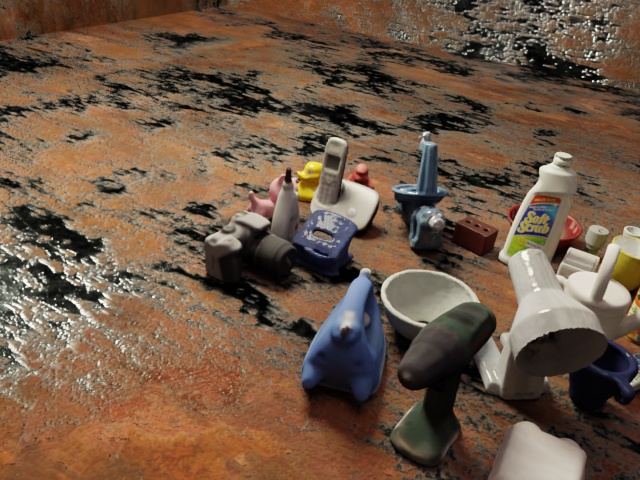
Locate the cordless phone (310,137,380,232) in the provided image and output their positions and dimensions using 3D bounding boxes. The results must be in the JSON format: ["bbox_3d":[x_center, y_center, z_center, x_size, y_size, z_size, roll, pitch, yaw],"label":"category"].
[{"bbox_3d":[0.059,-0.120,1.235,0.147,0.185,0.094,19,34,20],"label":"cordless phone"}]

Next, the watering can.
[{"bbox_3d":[0.463,0.096,0.944,0.172,0.194,0.101,11,32,8],"label":"watering can"}]

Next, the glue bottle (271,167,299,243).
[{"bbox_3d":[-0.065,-0.064,1.133,0.037,0.173,0.078,16,33,17],"label":"glue bottle"}]

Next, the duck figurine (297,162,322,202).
[{"bbox_3d":[-0.012,-0.144,1.357,0.105,0.086,0.077,-8,34,-22],"label":"duck figurine"}]

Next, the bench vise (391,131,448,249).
[{"bbox_3d":[0.233,-0.103,1.205,0.122,0.220,0.206,-10,35,-24],"label":"bench vise"}]

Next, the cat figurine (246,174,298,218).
[{"bbox_3d":[-0.098,-0.090,1.223,0.128,0.118,0.067,-12,36,-27],"label":"cat figurine"}]

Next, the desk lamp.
[{"bbox_3d":[0.304,0.135,0.834,0.118,0.214,0.203,2,31,-6],"label":"desk lamp"}]

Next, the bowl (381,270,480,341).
[{"bbox_3d":[0.180,0.124,0.962,0.167,0.075,0.167,5,31,-3],"label":"bowl"}]

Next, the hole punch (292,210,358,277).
[{"bbox_3d":[0.010,0.004,1.114,0.108,0.091,0.101,22,34,24],"label":"hole punch"}]

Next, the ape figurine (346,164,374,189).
[{"bbox_3d":[0.092,-0.137,1.359,0.077,0.092,0.076,12,32,10],"label":"ape figurine"}]

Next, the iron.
[{"bbox_3d":[0.052,0.120,0.883,0.118,0.141,0.258,11,32,9],"label":"iron"}]

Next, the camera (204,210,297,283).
[{"bbox_3d":[-0.121,0.015,1.063,0.136,0.101,0.143,24,35,26],"label":"camera"}]

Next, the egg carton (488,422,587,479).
[{"bbox_3d":[0.265,0.295,0.702,0.107,0.069,0.151,20,34,22],"label":"egg carton"}]

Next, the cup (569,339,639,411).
[{"bbox_3d":[0.411,0.213,0.839,0.092,0.095,0.117,0,32,-9],"label":"cup"}]

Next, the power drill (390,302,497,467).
[{"bbox_3d":[0.152,0.183,0.732,0.075,0.208,0.230,24,35,27],"label":"power drill"}]
